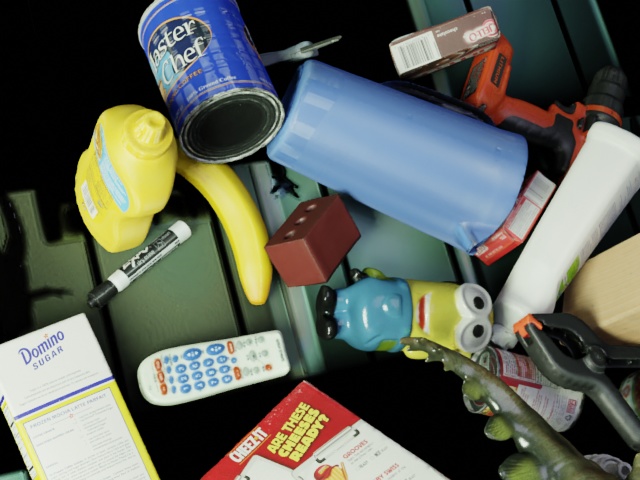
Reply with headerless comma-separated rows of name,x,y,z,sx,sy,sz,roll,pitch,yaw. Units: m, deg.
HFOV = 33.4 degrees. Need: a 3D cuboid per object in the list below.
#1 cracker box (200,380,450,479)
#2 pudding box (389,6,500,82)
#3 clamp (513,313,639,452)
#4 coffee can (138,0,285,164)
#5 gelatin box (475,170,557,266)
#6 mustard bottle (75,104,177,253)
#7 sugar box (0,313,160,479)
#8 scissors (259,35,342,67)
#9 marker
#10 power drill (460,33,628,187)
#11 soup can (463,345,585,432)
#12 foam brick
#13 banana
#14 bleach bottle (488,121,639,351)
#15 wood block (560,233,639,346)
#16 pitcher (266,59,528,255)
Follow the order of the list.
cracker box,0.015,0.240,0.898,0.214,0.072,0.164,29,55,31
pudding box,0.132,-0.205,1.128,0.113,0.090,0.039,-18,89,7
clamp,0.265,0.131,1.039,0.171,0.039,0.120,22,46,-11
coffee can,-0.105,-0.158,1.014,0.102,0.103,0.140,-9,57,-25
gelatin box,0.202,-0.023,1.126,0.030,0.073,0.089,38,62,-4
mustard bottle,-0.165,-0.063,0.923,0.058,0.192,0.096,-15,77,-26
sugar box,-0.209,0.160,0.906,0.093,0.048,0.176,-21,76,-27
scissors,-0.035,-0.179,1.034,0.096,0.202,0.016,-13,98,-3
marker,-0.168,0.024,0.988,0.020,0.020,0.121,48,61,0
power drill,0.258,-0.156,1.207,0.187,0.057,0.184,27,63,-11
soup can,0.203,0.149,1.065,0.102,0.069,0.068,15,66,-17
foam brick,-0.007,0.001,1.027,0.051,0.053,0.078,60,43,-23
banana,-0.098,-0.030,1.031,0.069,0.037,0.198,-40,87,-8
bleach bottle,0.248,0.005,1.101,0.068,0.102,0.250,30,78,25
wood block,0.340,0.053,1.078,0.090,0.206,0.091,19,65,-15
pitcher,0.076,-0.095,1.078,0.242,0.149,0.145,22,96,-10
